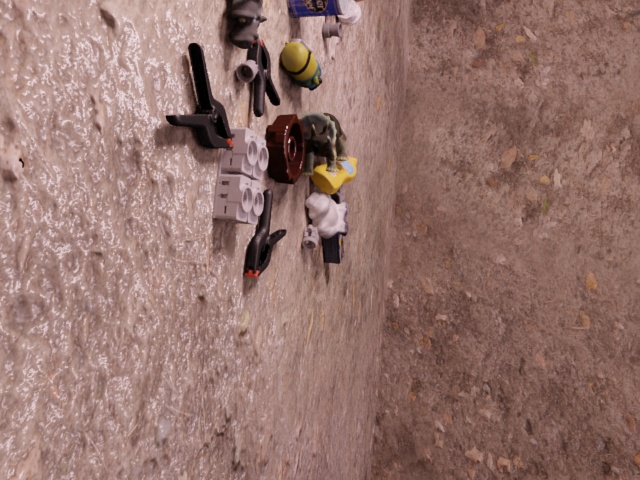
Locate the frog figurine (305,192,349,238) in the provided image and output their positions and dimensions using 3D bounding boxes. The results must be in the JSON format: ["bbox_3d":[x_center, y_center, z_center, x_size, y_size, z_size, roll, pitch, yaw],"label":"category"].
[{"bbox_3d":[0.005,-0.081,1.611,0.158,0.123,0.138,20,81,-35],"label":"frog figurine"}]

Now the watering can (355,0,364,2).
[{"bbox_3d":[0.111,-0.885,1.710,0.221,0.104,0.354,56,28,-63],"label":"watering can"}]
